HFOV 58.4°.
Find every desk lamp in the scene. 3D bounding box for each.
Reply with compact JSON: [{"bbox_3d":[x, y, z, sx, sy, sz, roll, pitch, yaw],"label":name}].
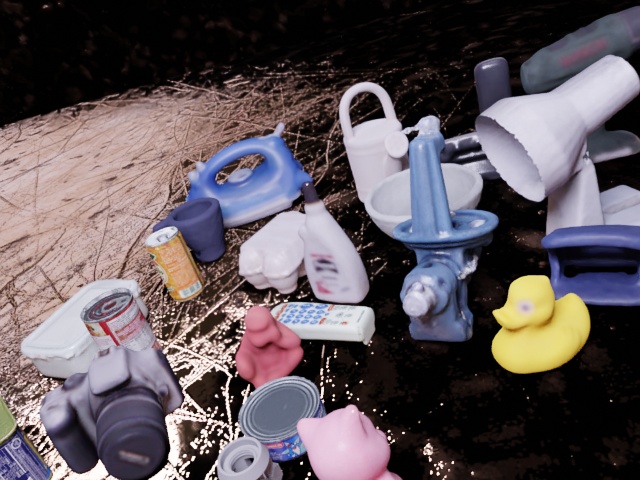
[{"bbox_3d":[0.301,-0.094,0.679,0.203,0.214,0.117,-23,28,-7],"label":"desk lamp"}]

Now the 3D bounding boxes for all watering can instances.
[{"bbox_3d":[0.095,-0.164,0.947,0.101,0.194,0.172,-36,33,-30],"label":"watering can"}]

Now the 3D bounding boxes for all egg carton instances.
[{"bbox_3d":[-0.046,0.013,0.848,0.107,0.069,0.150,6,37,38],"label":"egg carton"}]

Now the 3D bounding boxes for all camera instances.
[{"bbox_3d":[-0.222,0.188,0.609,0.143,0.101,0.136,-25,29,-12],"label":"camera"}]

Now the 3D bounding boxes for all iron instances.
[{"bbox_3d":[-0.153,-0.113,1.060,0.258,0.142,0.118,-22,28,-7],"label":"iron"}]

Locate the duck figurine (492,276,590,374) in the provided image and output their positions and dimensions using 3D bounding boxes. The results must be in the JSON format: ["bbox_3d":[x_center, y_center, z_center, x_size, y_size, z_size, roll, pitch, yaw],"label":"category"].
[{"bbox_3d":[0.216,0.073,0.569,0.104,0.086,0.077,-24,29,-10],"label":"duck figurine"}]

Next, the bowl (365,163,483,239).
[{"bbox_3d":[0.152,-0.042,0.823,0.167,0.075,0.167,-14,28,8],"label":"bowl"}]

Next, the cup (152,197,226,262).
[{"bbox_3d":[-0.208,-0.007,0.953,0.118,0.095,0.091,-21,28,-4],"label":"cup"}]

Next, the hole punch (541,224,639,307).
[{"bbox_3d":[0.301,0.010,0.625,0.108,0.091,0.101,-1,33,30],"label":"hole punch"}]

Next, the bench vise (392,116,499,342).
[{"bbox_3d":[0.136,-0.012,0.624,0.121,0.220,0.207,-12,29,12],"label":"bench vise"}]

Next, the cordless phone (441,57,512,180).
[{"bbox_3d":[0.245,-0.190,0.913,0.147,0.185,0.094,-14,29,9],"label":"cordless phone"}]

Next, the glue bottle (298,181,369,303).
[{"bbox_3d":[0.007,0.003,0.726,0.077,0.173,0.037,-1,33,30],"label":"glue bottle"}]

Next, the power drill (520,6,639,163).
[{"bbox_3d":[0.422,-0.227,0.850,0.229,0.209,0.075,-13,29,11],"label":"power drill"}]

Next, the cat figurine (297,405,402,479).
[{"bbox_3d":[0.037,0.184,0.444,0.067,0.118,0.127,-29,30,-18],"label":"cat figurine"}]

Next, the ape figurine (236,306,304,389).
[{"bbox_3d":[-0.062,0.116,0.651,0.077,0.092,0.076,-14,29,9],"label":"ape figurine"}]
